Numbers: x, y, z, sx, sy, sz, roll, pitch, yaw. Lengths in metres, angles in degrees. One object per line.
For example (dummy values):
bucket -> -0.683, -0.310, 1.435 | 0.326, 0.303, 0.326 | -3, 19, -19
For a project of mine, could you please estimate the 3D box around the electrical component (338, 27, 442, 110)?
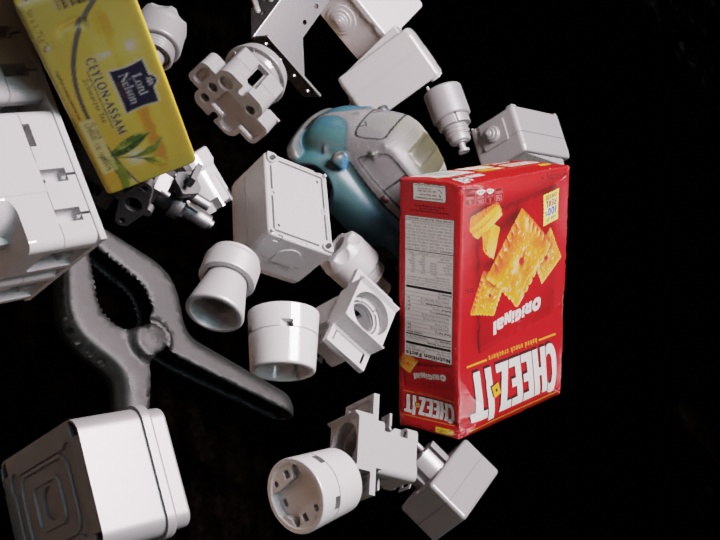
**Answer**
electrical component -> 0.021, -0.180, 1.005 | 0.061, 0.096, 0.061 | 54, 12, -7

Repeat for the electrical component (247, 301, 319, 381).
electrical component -> -0.059, 0.055, 0.819 | 0.055, 0.055, 0.047 | 18, 60, -37

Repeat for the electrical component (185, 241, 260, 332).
electrical component -> -0.102, 0.012, 0.807 | 0.045, 0.045, 0.055 | 37, 46, -24

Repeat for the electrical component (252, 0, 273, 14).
electrical component -> -0.094, -0.265, 0.947 | 0.044, 0.077, 0.079 | -3, 71, -46

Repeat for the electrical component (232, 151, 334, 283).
electrical component -> -0.066, -0.045, 0.867 | 0.062, 0.061, 0.096 | 19, 49, -34

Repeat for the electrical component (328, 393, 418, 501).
electrical component -> 0.011, 0.143, 0.838 | 0.064, 0.042, 0.081 | 19, 59, -27

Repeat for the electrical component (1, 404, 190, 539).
electrical component -> -0.157, 0.132, 0.634 | 0.057, 0.113, 0.078 | -5, 71, -43

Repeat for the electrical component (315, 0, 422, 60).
electrical component -> 0.003, -0.267, 1.064 | 0.099, 0.048, 0.099 | 49, 43, -12

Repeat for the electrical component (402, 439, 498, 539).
electrical component -> 0.060, 0.166, 0.879 | 0.077, 0.047, 0.066 | 45, 42, 4

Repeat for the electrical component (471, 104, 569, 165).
electrical component -> 0.167, -0.131, 1.139 | 0.096, 0.062, 0.061 | 2, 67, -44

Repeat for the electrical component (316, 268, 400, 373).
electrical component -> -0.009, 0.044, 0.866 | 0.042, 0.064, 0.081 | 43, 44, -18

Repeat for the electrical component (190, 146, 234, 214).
electrical component -> -0.125, -0.067, 0.834 | 0.046, 0.040, 0.040 | 58, 41, -11

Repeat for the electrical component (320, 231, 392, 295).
electrical component -> 0.000, 0.000, 0.915 | 0.062, 0.043, 0.043 | 43, 44, -21

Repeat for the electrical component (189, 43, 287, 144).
electrical component -> -0.096, -0.153, 0.897 | 0.078, 0.058, 0.057 | 47, 46, -15

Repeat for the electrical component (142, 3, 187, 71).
electrical component -> -0.163, -0.177, 0.855 | 0.043, 0.043, 0.062 | 30, 51, -30

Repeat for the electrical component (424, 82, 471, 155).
electrical component -> 0.094, -0.155, 1.097 | 0.040, 0.040, 0.078 | -5, 72, -46

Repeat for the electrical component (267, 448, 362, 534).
electrical component -> -0.032, 0.159, 0.787 | 0.047, 0.055, 0.055 | -8, 74, -50

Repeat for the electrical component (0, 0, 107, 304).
electrical component -> -0.242, -0.080, 0.675 | 0.060, 0.105, 0.186 | -14, 78, -47
